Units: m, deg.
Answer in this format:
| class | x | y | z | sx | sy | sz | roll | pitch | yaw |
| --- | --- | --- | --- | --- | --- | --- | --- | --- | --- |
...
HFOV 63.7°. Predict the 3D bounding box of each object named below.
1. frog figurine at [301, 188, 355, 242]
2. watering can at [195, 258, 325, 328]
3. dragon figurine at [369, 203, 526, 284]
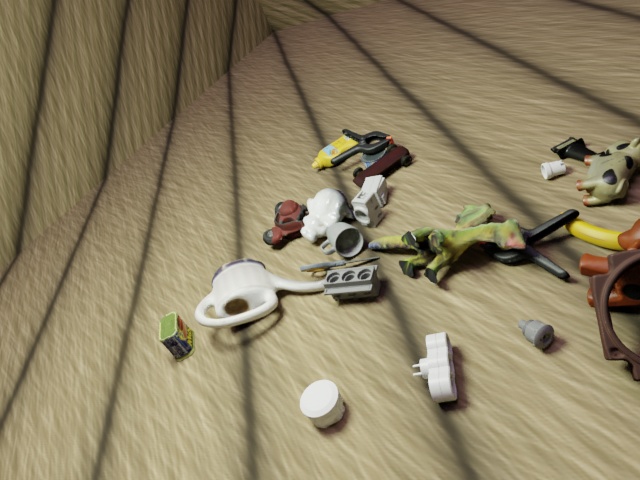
| class | x | y | z | sx | sy | sz | roll | pitch | yaw |
| --- | --- | --- | --- | --- | --- | --- | --- | --- | --- |
| frog figurine | 0.004 | -0.074 | 1.474 | 0.161 | 0.119 | 0.139 | -29 | 51 | -22 |
| watering can | -0.157 | 0.127 | 1.342 | 0.349 | 0.102 | 0.228 | -17 | 30 | -9 |
| dragon figurine | 0.301 | -0.016 | 1.213 | 0.245 | 0.120 | 0.412 | -27 | 19 | -20 |
